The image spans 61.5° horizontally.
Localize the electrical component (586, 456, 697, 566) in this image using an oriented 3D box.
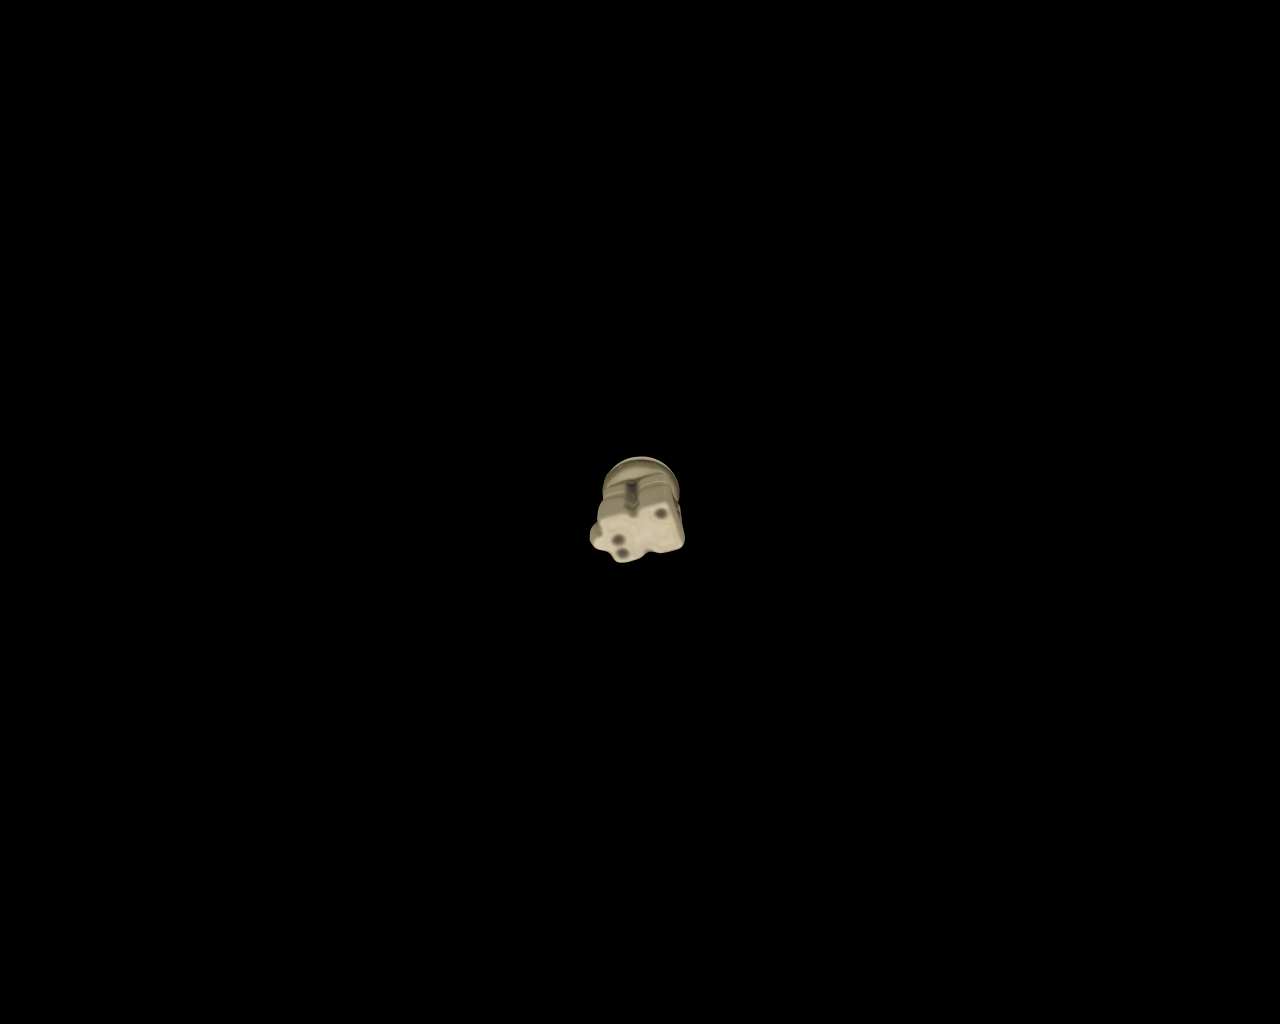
[{"bbox_3d":[0.001,-0.003,0.650,0.066,0.048,0.055,-14,33,9],"label":"electrical component"}]
